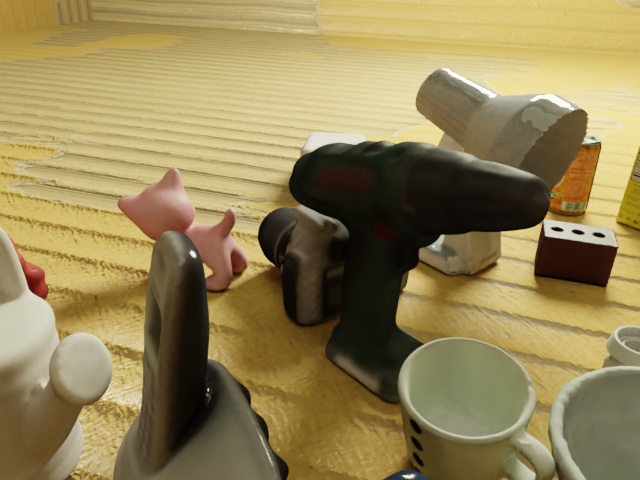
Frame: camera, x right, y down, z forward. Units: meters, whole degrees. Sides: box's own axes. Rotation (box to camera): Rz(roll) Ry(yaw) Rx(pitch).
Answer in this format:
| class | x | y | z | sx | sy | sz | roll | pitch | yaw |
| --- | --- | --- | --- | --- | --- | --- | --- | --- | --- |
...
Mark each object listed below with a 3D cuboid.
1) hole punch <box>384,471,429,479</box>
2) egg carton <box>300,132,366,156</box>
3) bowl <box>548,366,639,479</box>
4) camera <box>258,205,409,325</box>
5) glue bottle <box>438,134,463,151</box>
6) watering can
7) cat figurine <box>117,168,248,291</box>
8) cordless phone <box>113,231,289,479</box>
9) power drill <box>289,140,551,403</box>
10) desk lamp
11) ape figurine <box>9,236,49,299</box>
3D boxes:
| class | x | y | z | sx | sy | sz | roll | pitch | yaw |
| --- | --- | --- | --- | --- | --- | --- | --- | --- | --- |
| hole punch | 0.040 | 0.180 | 0.266 | 0.109 | 0.091 | 0.100 | -21 | 34 | -36 |
| egg carton | 0.021 | -0.119 | 0.879 | 0.107 | 0.069 | 0.150 | 3 | 27 | 4 |
| bowl | 0.217 | 0.155 | 0.341 | 0.167 | 0.075 | 0.167 | 1 | 27 | 0 |
| camera | 0.006 | 0.002 | 0.605 | 0.143 | 0.101 | 0.136 | -16 | 32 | -31 |
| glue bottle | 0.200 | -0.141 | 0.816 | 0.078 | 0.173 | 0.037 | -7 | 28 | -15 |
| watering can | -0.209 | 0.071 | 0.357 | 0.173 | 0.194 | 0.101 | 0 | 27 | -2 |
| cat figurine | -0.146 | -0.017 | 0.617 | 0.127 | 0.118 | 0.067 | 8 | 28 | 13 |
| cordless phone | -0.072 | 0.099 | 0.317 | 0.094 | 0.185 | 0.147 | -13 | 30 | -26 |
| power drill | 0.062 | 0.018 | 0.457 | 0.076 | 0.208 | 0.228 | -21 | 34 | -36 |
| desk lamp | 0.168 | -0.072 | 0.632 | 0.118 | 0.214 | 0.202 | -20 | 34 | -35 |
| ape figurine | -0.298 | 0.036 | 0.535 | 0.078 | 0.092 | 0.075 | -23 | 35 | -39 |
